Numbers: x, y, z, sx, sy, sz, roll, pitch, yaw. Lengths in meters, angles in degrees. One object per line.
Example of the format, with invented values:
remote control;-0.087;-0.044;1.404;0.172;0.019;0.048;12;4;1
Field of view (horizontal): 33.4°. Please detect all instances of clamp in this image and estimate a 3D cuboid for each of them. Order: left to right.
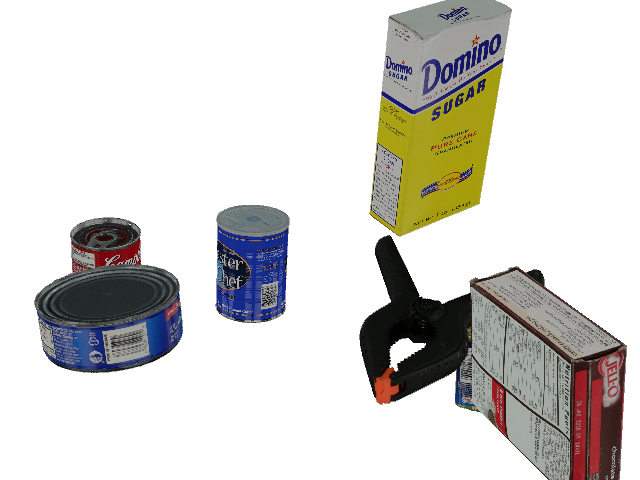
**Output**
clamp;0.086;0.066;0.949;0.165;0.036;0.209;17;39;27

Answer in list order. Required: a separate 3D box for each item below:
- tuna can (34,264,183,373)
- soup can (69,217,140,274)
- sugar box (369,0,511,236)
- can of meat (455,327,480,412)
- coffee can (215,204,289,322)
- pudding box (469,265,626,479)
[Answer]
tuna can;-0.126;0.046;0.642;0.086;0.034;0.086;-3;21;1
soup can;-0.212;0.037;1.060;0.068;0.102;0.068;2;26;-1
sugar box;0.092;-0.096;0.831;0.093;0.176;0.048;-22;46;-30
can of meat;0.182;0.135;1.172;0.057;0.084;0.102;5;10;21
coffee can;-0.098;0.032;1.521;0.103;0.140;0.103;3;23;-1
pudding box;0.127;0.078;0.613;0.039;0.090;0.114;-13;26;-20
